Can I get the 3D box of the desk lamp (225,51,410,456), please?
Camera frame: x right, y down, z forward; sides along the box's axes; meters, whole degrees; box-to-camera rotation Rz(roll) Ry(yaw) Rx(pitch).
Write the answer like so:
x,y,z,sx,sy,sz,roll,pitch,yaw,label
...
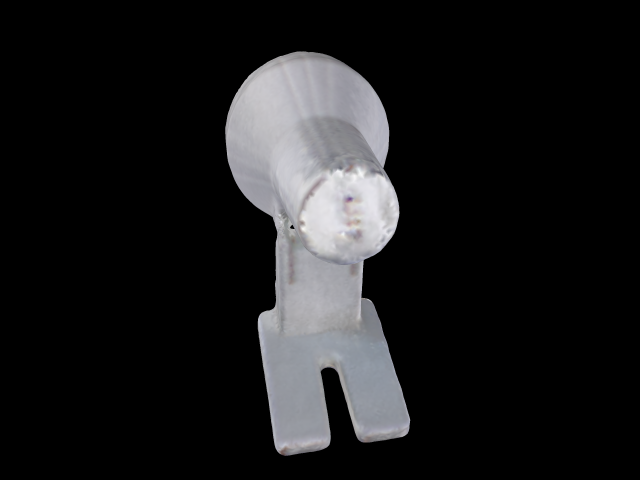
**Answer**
x,y,z,sx,sy,sz,roll,pitch,yaw,label
0.004,0.001,0.400,0.118,0.214,0.203,-8,43,-8,desk lamp
